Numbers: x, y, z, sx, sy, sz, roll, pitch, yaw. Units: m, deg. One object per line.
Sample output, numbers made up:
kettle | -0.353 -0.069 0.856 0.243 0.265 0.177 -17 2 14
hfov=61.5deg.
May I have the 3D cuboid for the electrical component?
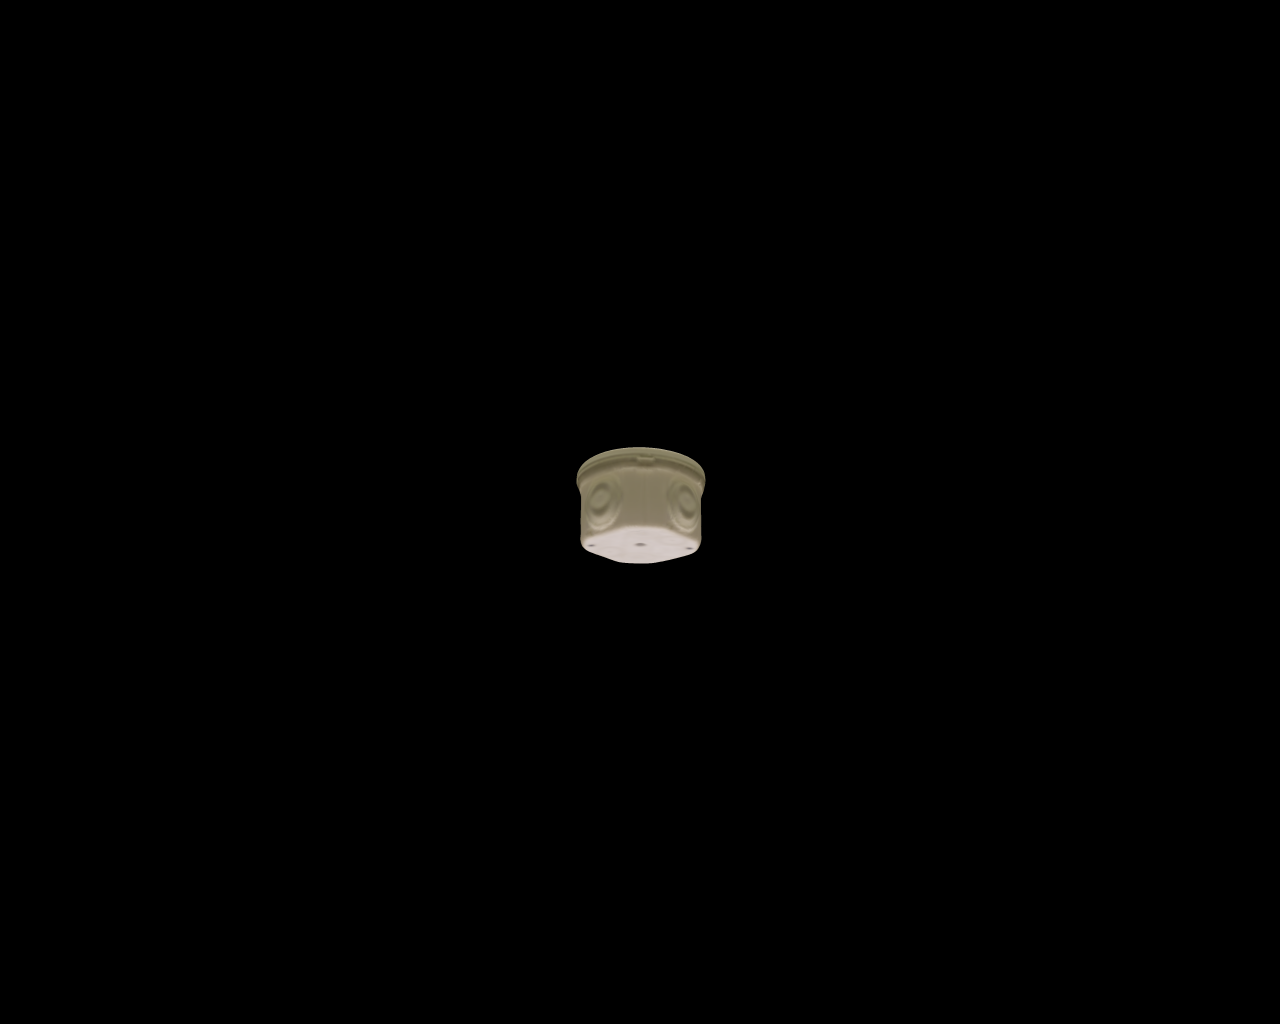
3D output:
electrical component | 0.001 -0.003 0.650 0.080 0.051 0.080 0 -21 0
